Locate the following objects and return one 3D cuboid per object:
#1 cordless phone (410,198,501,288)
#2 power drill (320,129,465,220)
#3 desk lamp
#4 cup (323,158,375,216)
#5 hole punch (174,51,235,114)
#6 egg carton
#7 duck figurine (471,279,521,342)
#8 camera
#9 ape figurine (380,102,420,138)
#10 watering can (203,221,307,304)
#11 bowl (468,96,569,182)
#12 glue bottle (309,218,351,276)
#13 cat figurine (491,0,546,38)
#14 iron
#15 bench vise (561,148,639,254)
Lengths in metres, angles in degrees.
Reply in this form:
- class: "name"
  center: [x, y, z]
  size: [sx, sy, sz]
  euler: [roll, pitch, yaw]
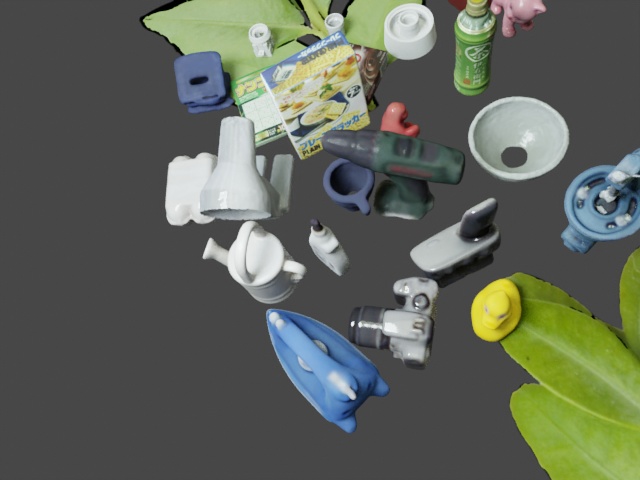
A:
- class: "cordless phone"
  center: [0.219, -0.006, 0.921]
  size: [0.147, 0.185, 0.094]
  euler: [-31, 65, -1]
- class: "power drill"
  center: [0.127, -0.112, 0.971]
  size: [0.229, 0.209, 0.075]
  euler: [7, 70, 15]
- class: "desk lamp"
  center: [-0.128, -0.108, 1.019]
  size: [0.117, 0.214, 0.203]
  euler: [-1, 68, 12]
- class: "cup"
  center: [0.065, -0.081, 1.034]
  size: [0.091, 0.095, 0.117]
  euler: [-29, 65, 0]
- class: "hole punch"
  center: [-0.244, -0.331, 1.201]
  size: [0.108, 0.091, 0.101]
  euler: [-9, 67, 9]
- class: "egg carton"
  center: [-0.244, -0.098, 1.119]
  size: [0.107, 0.069, 0.150]
  euler: [-7, 67, 9]
- class: "duck figurine"
  center: [0.284, 0.105, 0.917]
  size: [0.077, 0.086, 0.105]
  euler: [23, 75, 20]
- class: "camera"
  center: [0.119, 0.128, 0.934]
  size: [0.136, 0.101, 0.143]
  euler: [6, 70, 14]
- class: "ape figurine"
  center: [0.146, -0.224, 1.076]
  size: [0.076, 0.092, 0.077]
  euler: [-26, 65, 1]
- class: "watering can"
  center: [-0.112, 0.036, 0.968]
  size: [0.172, 0.194, 0.101]
  euler: [-11, 66, 8]
- class: "bowl"
  center: [0.348, -0.167, 1.020]
  size: [0.167, 0.075, 0.167]
  euler: [-4, 68, 10]
- class: "glue bottle"
  center: [0.009, 0.003, 0.968]
  size: [0.037, 0.173, 0.078]
  euler: [-44, 66, -7]
- class: "cat figurine"
  center: [0.384, -0.462, 1.109]
  size: [0.067, 0.118, 0.127]
  euler: [-20, 66, 4]
- class: "iron"
  center: [-0.016, 0.182, 0.918]
  size: [0.257, 0.142, 0.119]
  euler: [40, 81, 23]
- class: "bench vise"
  center: [0.461, -0.096, 0.888]
  size: [0.121, 0.220, 0.207]
  euler: [24, 75, 20]
